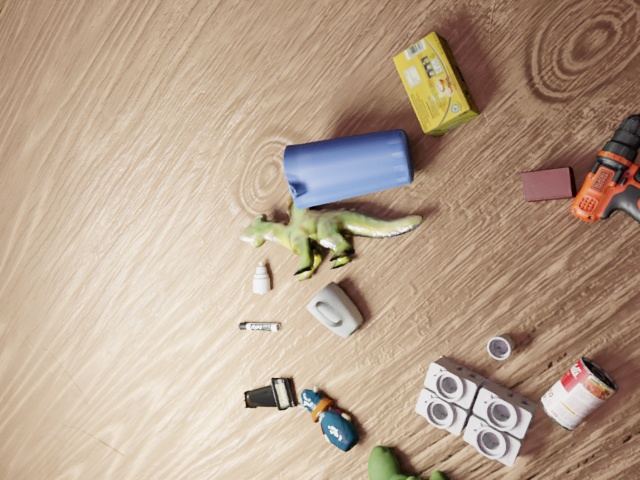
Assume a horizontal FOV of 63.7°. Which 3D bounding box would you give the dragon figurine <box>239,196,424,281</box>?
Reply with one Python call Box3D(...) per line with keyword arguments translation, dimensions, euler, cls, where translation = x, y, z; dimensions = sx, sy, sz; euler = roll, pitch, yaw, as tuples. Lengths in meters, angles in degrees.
Box3D(translation=(0.003, -0.055, 1.102), dimensions=(0.407, 0.121, 0.247), euler=(-24, 68, 21), cls="dragon figurine")
